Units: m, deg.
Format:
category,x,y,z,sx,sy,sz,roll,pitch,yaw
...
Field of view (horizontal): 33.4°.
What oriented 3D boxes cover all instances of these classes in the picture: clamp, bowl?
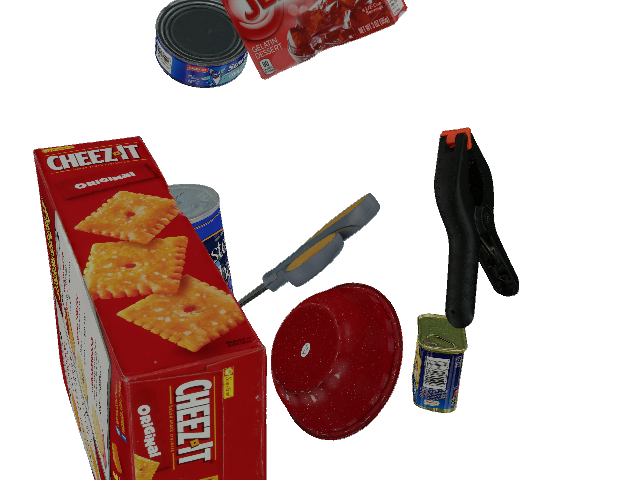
category,x,y,z,sx,sy,sz,roll,pitch,yaw
clamp,0.128,-0.009,0.935,0.039,0.171,0.120,-10,15,30
bowl,0.002,0.113,1.053,0.162,0.162,0.055,0,-17,45

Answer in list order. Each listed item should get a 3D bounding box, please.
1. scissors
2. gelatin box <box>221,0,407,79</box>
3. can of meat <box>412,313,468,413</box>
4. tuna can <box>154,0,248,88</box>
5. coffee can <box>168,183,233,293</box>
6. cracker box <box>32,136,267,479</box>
category,x,y,z,sx,sy,sz,roll,pitch,yaw
scissors,-0.034,0.033,0.805,0.202,0.016,0.096,-39,8,28
gelatin box,-0.009,-0.136,0.572,0.089,0.073,0.030,-18,21,29
can of meat,0.140,0.146,1.276,0.057,0.084,0.102,6,19,2
tuna can,-0.107,-0.179,0.965,0.086,0.086,0.034,0,-35,-12
coffee can,-0.150,0.023,1.150,0.103,0.140,0.103,-5,26,2
cracker box,-0.093,0.064,0.565,0.072,0.164,0.214,-11,35,-19
